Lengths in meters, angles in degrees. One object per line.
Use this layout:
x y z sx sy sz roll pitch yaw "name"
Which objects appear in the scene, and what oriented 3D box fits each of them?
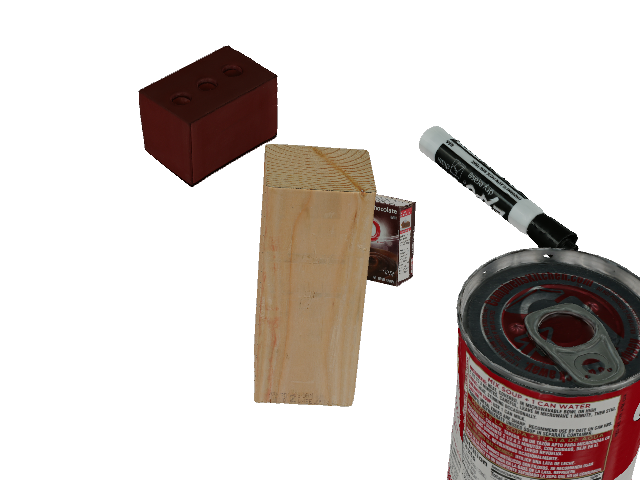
0.048 -0.006 1.171 0.114 0.090 0.039 11 20 32 "pudding box"
-0.073 -0.083 0.704 0.053 0.051 0.078 35 54 29 "foam brick"
0.101 -0.027 0.612 0.020 0.020 0.121 0 35 -45 "marker"
-0.008 0.031 0.916 0.090 0.206 0.091 3 27 -4 "wood block"
0.079 0.063 0.378 0.068 0.102 0.068 -1 39 1 "soup can"
